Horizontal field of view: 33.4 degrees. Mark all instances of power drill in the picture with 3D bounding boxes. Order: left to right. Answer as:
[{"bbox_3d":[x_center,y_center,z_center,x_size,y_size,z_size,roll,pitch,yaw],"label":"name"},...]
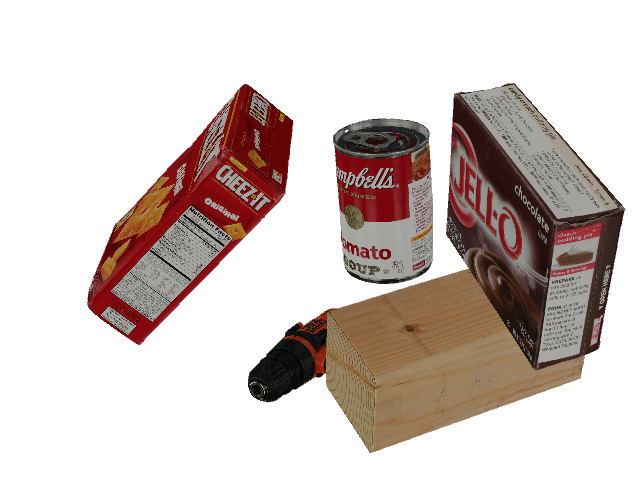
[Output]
[{"bbox_3d":[0.040,0.127,1.098,0.188,0.057,0.184,8,23,28],"label":"power drill"}]

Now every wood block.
[{"bbox_3d":[0.116,0.089,0.905,0.205,0.090,0.091,-15,40,-19],"label":"wood block"}]

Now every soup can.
[{"bbox_3d":[0.046,-0.029,0.768,0.068,0.102,0.068,-4,27,2],"label":"soup can"}]

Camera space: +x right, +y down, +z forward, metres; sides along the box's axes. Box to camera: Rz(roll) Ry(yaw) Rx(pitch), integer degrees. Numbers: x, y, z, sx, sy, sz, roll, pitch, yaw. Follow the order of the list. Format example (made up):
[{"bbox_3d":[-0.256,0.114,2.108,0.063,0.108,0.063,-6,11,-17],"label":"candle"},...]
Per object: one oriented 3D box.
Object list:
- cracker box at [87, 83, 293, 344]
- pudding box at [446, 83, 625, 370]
[{"bbox_3d":[-0.122,-0.029,1.004,0.072,0.214,0.164,37,23,-18],"label":"cracker box"},{"bbox_3d":[0.098,-0.009,0.514,0.039,0.090,0.113,-15,41,-13],"label":"pudding box"}]
